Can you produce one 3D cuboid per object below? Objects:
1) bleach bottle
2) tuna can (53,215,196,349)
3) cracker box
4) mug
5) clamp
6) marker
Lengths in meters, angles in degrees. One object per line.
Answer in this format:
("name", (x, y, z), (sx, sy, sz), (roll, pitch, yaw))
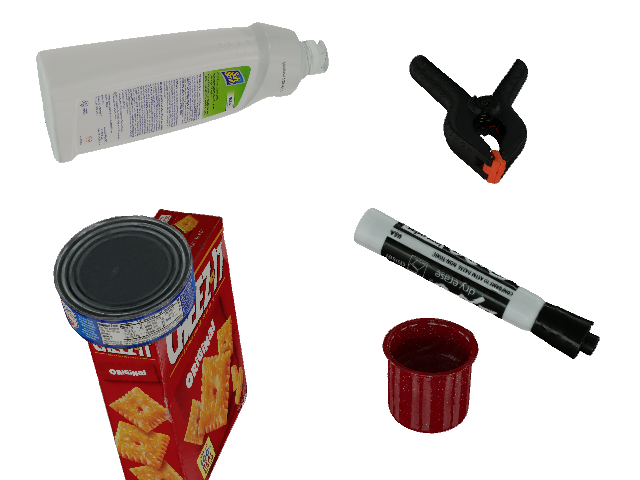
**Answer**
("bleach bottle", (-0.116, -0.138, 0.941), (0.250, 0.068, 0.103), (-12, -31, -16))
("tuna can", (-0.121, 0.026, 0.670), (0.086, 0.086, 0.034), (0, -43, 2))
("cracker box", (-0.127, 0.106, 0.950), (0.072, 0.214, 0.164), (6, 36, 14))
("mug", (0.116, 0.131, 1.069), (0.093, 0.081, 0.117), (23, 40, 34))
("clamp", (0.145, -0.125, 1.032), (0.120, 0.039, 0.171), (3, 44, 3))
("marker", (0.071, 0.020, 0.491), (0.121, 0.020, 0.020), (28, 9, 17))
